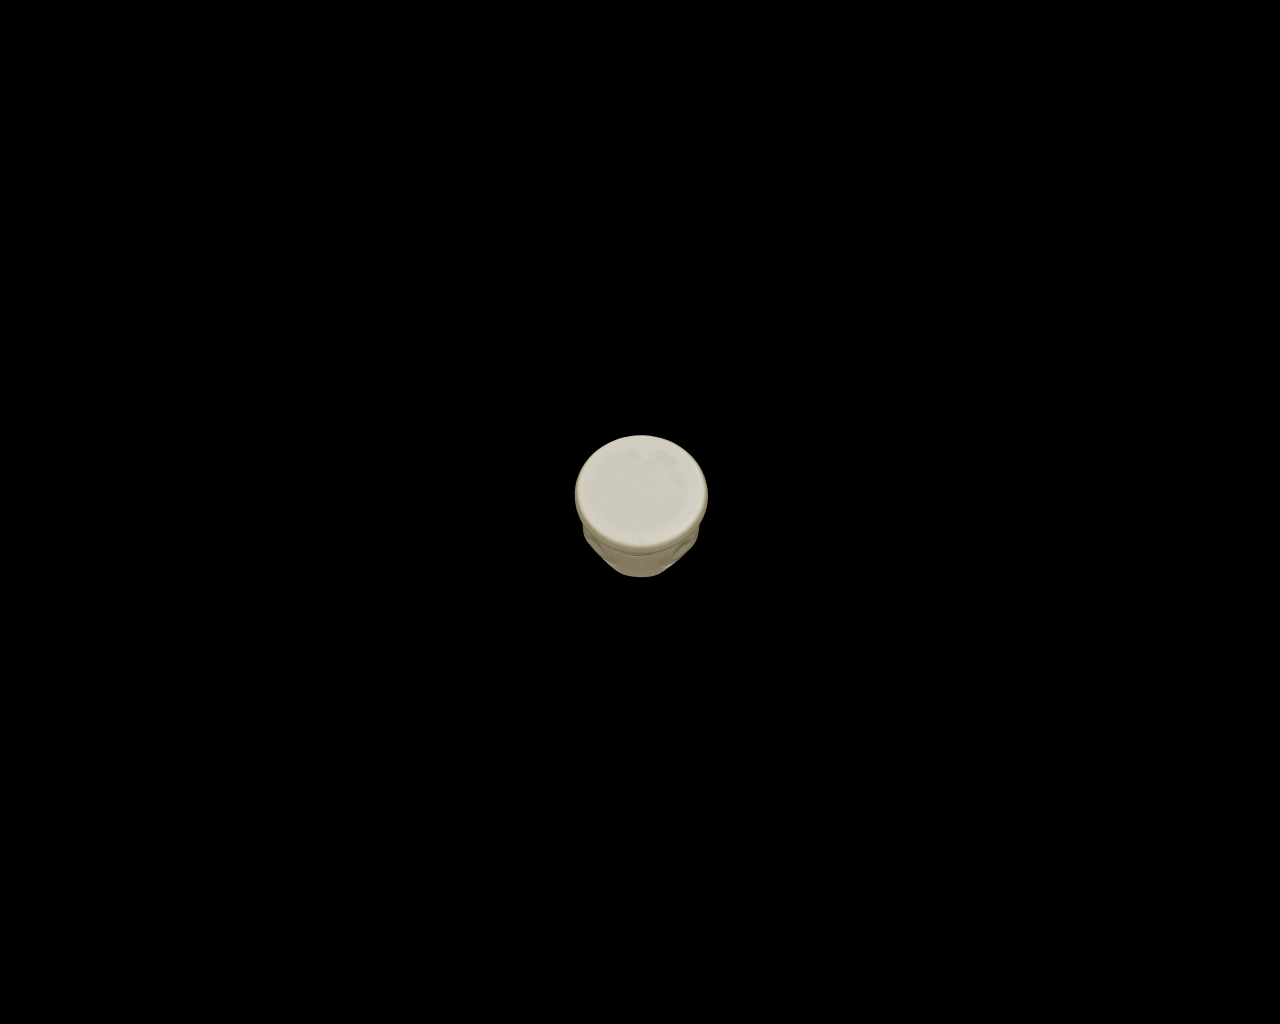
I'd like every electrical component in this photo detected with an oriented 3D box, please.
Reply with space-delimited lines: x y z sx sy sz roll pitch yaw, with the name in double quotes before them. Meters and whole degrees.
"electrical component" 0.001 -0.003 0.650 0.080 0.080 0.051 0 -28 0
